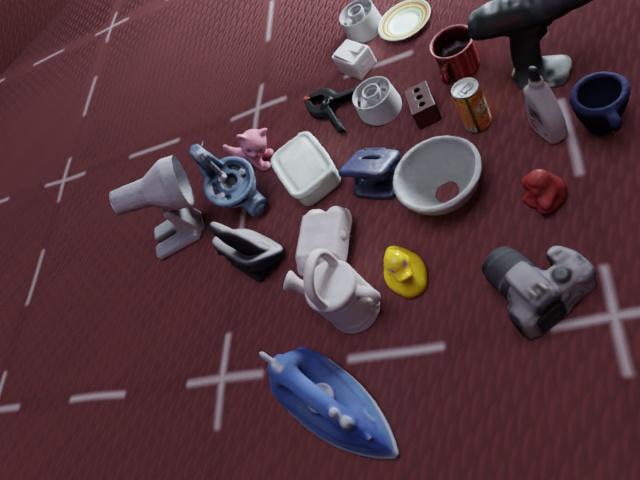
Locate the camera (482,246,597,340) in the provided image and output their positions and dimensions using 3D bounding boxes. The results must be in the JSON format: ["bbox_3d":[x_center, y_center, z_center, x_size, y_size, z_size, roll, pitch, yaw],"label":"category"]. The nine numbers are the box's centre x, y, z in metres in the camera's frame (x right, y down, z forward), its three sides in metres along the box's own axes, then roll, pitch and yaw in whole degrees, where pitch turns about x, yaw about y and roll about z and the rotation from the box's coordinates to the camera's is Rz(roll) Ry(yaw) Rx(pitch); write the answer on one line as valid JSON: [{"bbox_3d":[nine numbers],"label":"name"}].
[{"bbox_3d":[0.329,0.056,0.892,0.143,0.101,0.136,-42,49,3],"label":"camera"}]

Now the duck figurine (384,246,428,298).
[{"bbox_3d":[0.141,0.045,1.022,0.077,0.086,0.104,-33,50,10],"label":"duck figurine"}]

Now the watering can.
[{"bbox_3d":[0.017,0.087,1.000,0.172,0.195,0.101,-18,55,21],"label":"watering can"}]

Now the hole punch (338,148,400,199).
[{"bbox_3d":[0.103,-0.147,1.158,0.108,0.091,0.101,6,66,34],"label":"hole punch"}]

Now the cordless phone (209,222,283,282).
[{"bbox_3d":[-0.177,-0.004,1.177,0.147,0.186,0.094,22,75,38],"label":"cordless phone"}]

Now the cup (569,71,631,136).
[{"bbox_3d":[0.481,-0.212,0.967,0.091,0.095,0.117,-23,53,18],"label":"cup"}]

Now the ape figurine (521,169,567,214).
[{"bbox_3d":[0.371,-0.089,0.960,0.076,0.092,0.078,-13,56,24],"label":"ape figurine"}]

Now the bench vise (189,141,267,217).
[{"bbox_3d":[-0.238,-0.145,1.278,0.206,0.220,0.121,14,71,36],"label":"bench vise"}]

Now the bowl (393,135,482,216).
[{"bbox_3d":[0.226,-0.108,1.071,0.167,0.075,0.167,-15,56,23],"label":"bowl"}]

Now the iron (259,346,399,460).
[{"bbox_3d":[0.007,0.263,0.934,0.257,0.142,0.119,28,79,39],"label":"iron"}]

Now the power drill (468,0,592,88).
[{"bbox_3d":[0.395,-0.374,1.042,0.228,0.209,0.076,4,65,33],"label":"power drill"}]

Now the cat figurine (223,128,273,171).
[{"bbox_3d":[-0.169,-0.218,1.347,0.127,0.118,0.067,-6,60,28],"label":"cat figurine"}]

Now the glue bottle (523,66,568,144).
[{"bbox_3d":[0.382,-0.241,0.992,0.037,0.174,0.078,-39,50,5],"label":"glue bottle"}]

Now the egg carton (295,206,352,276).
[{"bbox_3d":[0.010,0.004,1.136,0.107,0.070,0.150,-8,59,27],"label":"egg carton"}]

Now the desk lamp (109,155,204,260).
[{"bbox_3d":[-0.357,-0.075,1.311,0.203,0.214,0.117,-29,51,13],"label":"desk lamp"}]
